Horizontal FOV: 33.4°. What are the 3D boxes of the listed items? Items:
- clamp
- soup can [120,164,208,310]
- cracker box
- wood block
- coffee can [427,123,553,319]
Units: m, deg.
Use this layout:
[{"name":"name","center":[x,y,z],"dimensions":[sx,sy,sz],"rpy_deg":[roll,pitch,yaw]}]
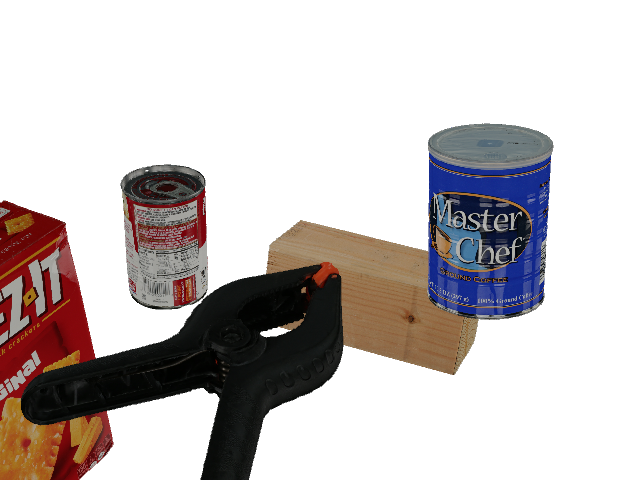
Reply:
[{"name":"clamp","center":[-0.038,0.065,0.501],"dimensions":[0.171,0.039,0.120],"rpy_deg":[-30,52,-34]},{"name":"soup can","center":[-0.127,-0.002,0.878],"dimensions":[0.068,0.102,0.068],"rpy_deg":[1,28,-1]},{"name":"cracker box","center":[-0.233,0.106,0.744],"dimensions":[0.072,0.214,0.164],"rpy_deg":[16,38,27]},{"name":"wood block","center":[0.054,0.055,1.087],"dimensions":[0.206,0.091,0.090],"rpy_deg":[14,23,17]},{"name":"coffee can","center":[0.142,-0.018,0.909],"dimensions":[0.103,0.140,0.103],"rpy_deg":[-2,23,1]}]
